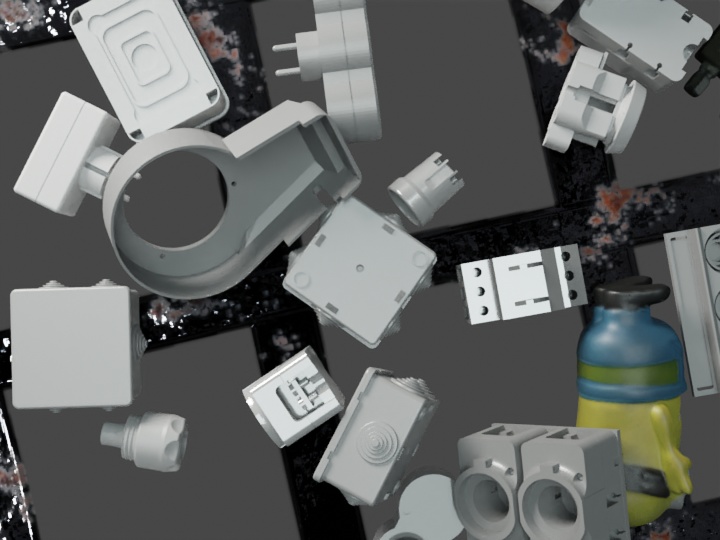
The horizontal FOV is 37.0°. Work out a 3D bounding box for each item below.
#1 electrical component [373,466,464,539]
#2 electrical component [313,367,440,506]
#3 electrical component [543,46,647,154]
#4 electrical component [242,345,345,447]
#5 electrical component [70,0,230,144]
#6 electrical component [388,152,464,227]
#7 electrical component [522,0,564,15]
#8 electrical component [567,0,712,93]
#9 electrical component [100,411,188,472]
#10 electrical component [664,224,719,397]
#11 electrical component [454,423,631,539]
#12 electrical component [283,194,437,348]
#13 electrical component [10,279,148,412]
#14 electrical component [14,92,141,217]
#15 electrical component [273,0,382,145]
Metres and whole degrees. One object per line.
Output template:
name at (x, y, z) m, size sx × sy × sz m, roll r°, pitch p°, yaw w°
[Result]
electrical component at (0.035, 0.215, 0.795) m, size 0.052 × 0.073 × 0.138 m, roll 27°, pitch 89°, yaw 1°
electrical component at (0.015, 0.122, 0.785) m, size 0.048 × 0.100 × 0.099 m, roll 27°, pitch 89°, yaw 13°
electrical component at (0.179, -0.121, 0.810) m, size 0.057 × 0.058 × 0.078 m, roll 21°, pitch 89°, yaw 3°
electrical component at (-0.048, 0.093, 0.789) m, size 0.056 × 0.089 × 0.050 m, roll -34°, pitch 89°, yaw -1°
electrical component at (-0.157, -0.154, 0.810) m, size 0.078 × 0.057 × 0.113 m, roll -28°, pitch 89°, yaw 0°
electrical component at (0.051, -0.062, 0.818) m, size 0.046 × 0.040 × 0.040 m, roll -41°, pitch 89°, yaw -7°
electrical component at (0.153, -0.239, 0.789) m, size 0.060 × 0.108 × 0.108 m, roll 34°, pitch 89°, yaw -5°
electrical component at (0.208, -0.180, 0.811) m, size 0.089 × 0.055 × 0.050 m, roll 34°, pitch 89°, yaw 0°
electrical component at (-0.164, 0.127, 0.812) m, size 0.062 × 0.043 × 0.043 m, roll 8°, pitch 89°, yaw 2°
electrical component at (0.273, 0.027, 0.803) m, size 0.079 × 0.063 × 0.121 m, roll -10°, pitch 89°, yaw 0°
electrical component at (0.133, 0.209, 0.769) m, size 0.105 × 0.060 × 0.186 m, roll -4°, pitch 93°, yaw 41°
electrical component at (0.000, 0.000, 0.811) m, size 0.100 × 0.048 × 0.099 m, roll 35°, pitch 87°, yaw 1°
electrical component at (-0.211, 0.057, 0.810) m, size 0.100 × 0.048 × 0.099 m, roll -2°, pitch 89°, yaw 0°
electrical component at (-0.204, -0.078, 0.814) m, size 0.076 × 0.047 × 0.083 m, roll 26°, pitch 89°, yaw 1°
electrical component at (-0.028, -0.162, 0.812) m, size 0.074 × 0.052 × 0.138 m, roll -7°, pitch 89°, yaw 0°
